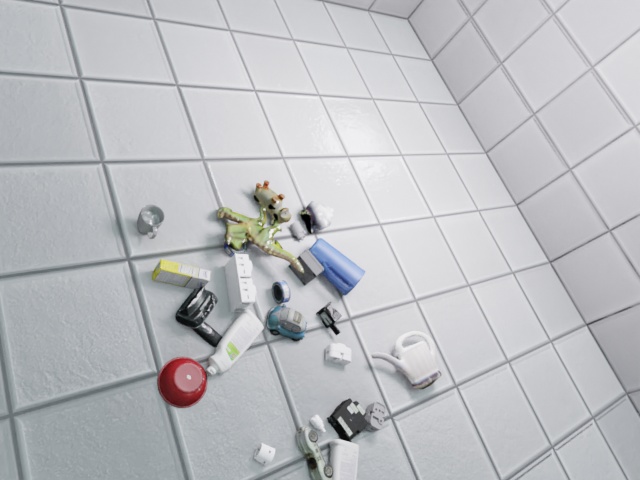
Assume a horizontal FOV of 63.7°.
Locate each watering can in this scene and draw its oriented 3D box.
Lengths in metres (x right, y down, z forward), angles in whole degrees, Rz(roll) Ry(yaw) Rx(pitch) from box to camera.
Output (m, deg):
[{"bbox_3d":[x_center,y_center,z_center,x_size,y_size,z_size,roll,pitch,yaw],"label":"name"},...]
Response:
[{"bbox_3d":[0.363,0.496,2.076,0.350,0.102,0.227,-12,68,-40],"label":"watering can"}]

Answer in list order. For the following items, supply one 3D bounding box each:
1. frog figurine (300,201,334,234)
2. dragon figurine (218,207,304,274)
[{"bbox_3d":[0.007,-0.113,2.243,0.161,0.120,0.139,-21,55,-30],"label":"frog figurine"},{"bbox_3d":[-0.254,-0.001,1.956,0.244,0.119,0.416,-14,51,-42],"label":"dragon figurine"}]
